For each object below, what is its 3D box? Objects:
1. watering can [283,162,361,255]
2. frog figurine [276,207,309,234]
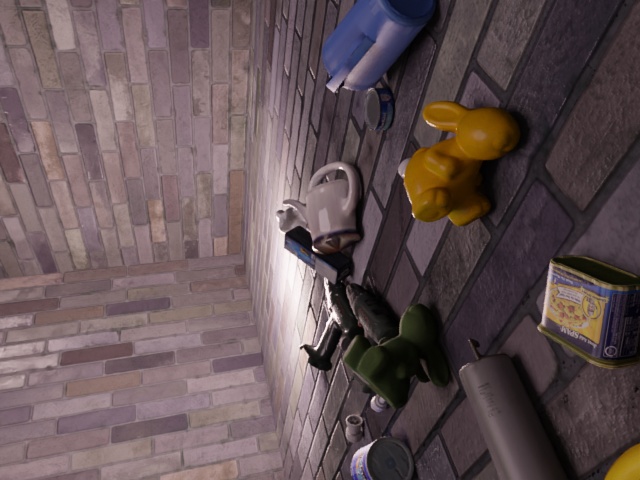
[{"bbox_3d":[0.004,-0.068,1.343,0.104,0.343,0.227,2,73,-32],"label":"watering can"},{"bbox_3d":[-0.053,-0.043,1.531,0.124,0.134,0.161,-32,35,-29],"label":"frog figurine"}]
